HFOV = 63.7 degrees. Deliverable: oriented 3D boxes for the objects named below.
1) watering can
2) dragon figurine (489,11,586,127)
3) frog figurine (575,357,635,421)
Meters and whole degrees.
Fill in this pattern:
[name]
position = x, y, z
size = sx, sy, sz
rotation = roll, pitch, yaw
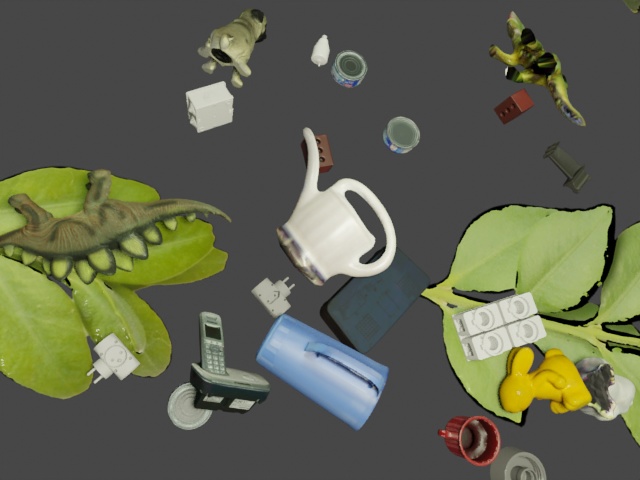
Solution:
[watering can]
position = 0.003, -0.055, 1.089
size = 0.224, 0.103, 0.351
rotation = -37, 77, -1
[dragon figurine]
position = 0.598, -0.449, 1.358
size = 0.244, 0.120, 0.416
rotation = -10, 65, -43
[frog figurine]
position = 0.648, 0.340, 1.185
size = 0.158, 0.121, 0.140
rotation = 15, 57, -49
